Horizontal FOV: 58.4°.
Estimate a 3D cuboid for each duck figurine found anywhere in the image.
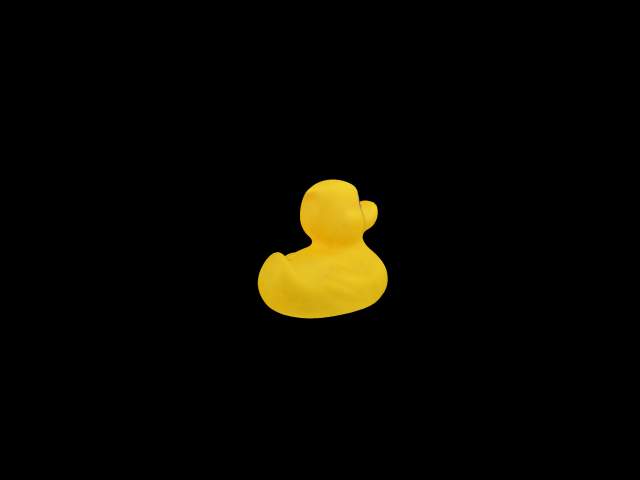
[{"bbox_3d":[0.004,0.001,0.400,0.105,0.086,0.077,-14,21,-40],"label":"duck figurine"}]
